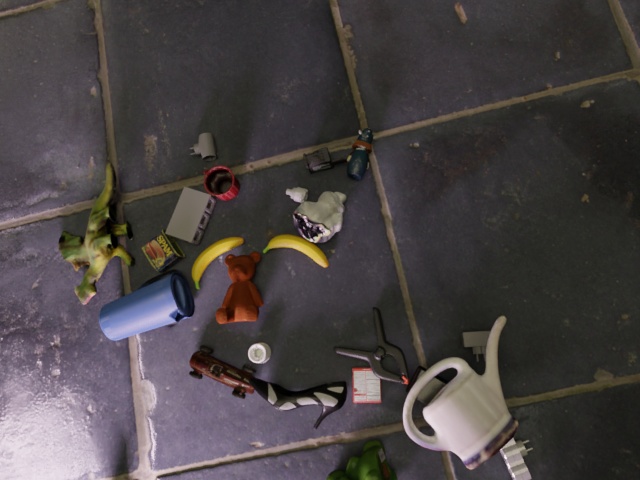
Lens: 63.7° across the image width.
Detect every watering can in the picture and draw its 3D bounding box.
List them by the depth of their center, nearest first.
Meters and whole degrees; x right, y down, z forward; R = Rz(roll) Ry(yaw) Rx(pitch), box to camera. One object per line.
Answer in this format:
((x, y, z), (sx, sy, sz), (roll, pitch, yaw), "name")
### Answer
((0.354, 0.353, 1.162), (0.348, 0.103, 0.226), (-41, 75, -3), "watering can")

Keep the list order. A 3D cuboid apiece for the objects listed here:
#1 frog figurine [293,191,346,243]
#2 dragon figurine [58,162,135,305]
((0.004, -0.074, 1.472), (0.138, 0.120, 0.163), (17, 44, 20), "frog figurine")
((-0.694, -0.014, 1.549), (0.242, 0.121, 0.416), (-16, 73, 13), "dragon figurine")
